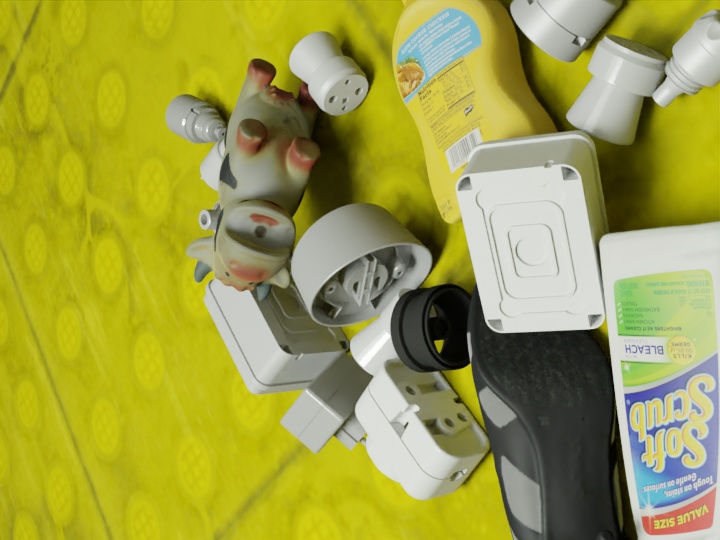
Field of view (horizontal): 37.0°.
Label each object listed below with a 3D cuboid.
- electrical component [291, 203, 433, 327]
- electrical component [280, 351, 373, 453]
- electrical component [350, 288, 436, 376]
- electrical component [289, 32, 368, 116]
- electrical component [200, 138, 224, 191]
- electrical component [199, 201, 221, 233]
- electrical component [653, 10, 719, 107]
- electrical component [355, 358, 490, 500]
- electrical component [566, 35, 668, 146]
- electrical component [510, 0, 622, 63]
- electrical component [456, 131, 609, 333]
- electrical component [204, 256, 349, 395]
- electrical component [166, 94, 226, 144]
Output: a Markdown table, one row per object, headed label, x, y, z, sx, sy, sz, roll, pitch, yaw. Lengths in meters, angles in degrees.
| label | x | y | z | sx | sy | sz | roll | pitch | yaw |
| --- | --- | --- | --- | --- | --- | --- | --- | --- | --- |
| electrical component | 0.000 | 0.000 | 0.803 | 0.064 | 0.099 | 0.099 | 54 | 129 | 40 |
| electrical component | -0.010 | 0.116 | 0.850 | 0.077 | 0.066 | 0.047 | 40 | 126 | 5 |
| electrical component | 0.028 | 0.046 | 0.816 | 0.065 | 0.044 | 0.044 | -52 | 56 | 31 |
| electrical component | -0.025 | -0.156 | 0.858 | 0.055 | 0.045 | 0.045 | 55 | 129 | 30 |
| electrical component | -0.112 | -0.103 | 0.963 | 0.078 | 0.040 | 0.040 | -46 | 60 | 40 |
| electrical component | -0.112 | -0.045 | 0.950 | 0.048 | 0.062 | 0.048 | 4 | 95 | 48 |
| electrical component | 0.194 | -0.119 | 0.623 | 0.061 | 0.035 | 0.035 | -49 | 58 | 40 |
| electrical component | 0.042 | 0.118 | 0.794 | 0.095 | 0.054 | 0.059 | 54 | 129 | 31 |
| electrical component | 0.157 | -0.110 | 0.657 | 0.045 | 0.045 | 0.055 | 42 | 122 | 39 |
| electrical component | 0.131 | -0.167 | 0.677 | 0.047 | 0.055 | 0.055 | -47 | 59 | 35 |
| electrical component | 0.111 | -0.024 | 0.662 | 0.078 | 0.057 | 0.113 | -4 | 117 | 23 |
| electrical component | -0.072 | 0.043 | 0.900 | 0.057 | 0.078 | 0.113 | -51 | 56 | 34 |
| electrical component | -0.148 | -0.137 | 1.002 | 0.078 | 0.040 | 0.040 | 30 | 114 | 43 |
